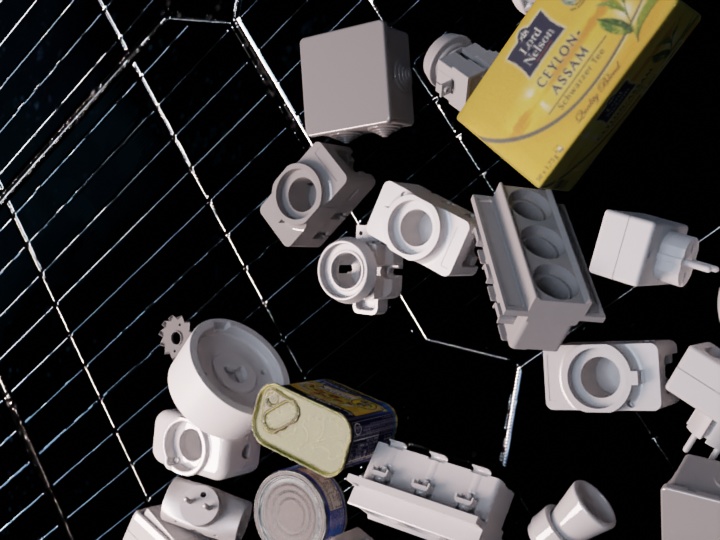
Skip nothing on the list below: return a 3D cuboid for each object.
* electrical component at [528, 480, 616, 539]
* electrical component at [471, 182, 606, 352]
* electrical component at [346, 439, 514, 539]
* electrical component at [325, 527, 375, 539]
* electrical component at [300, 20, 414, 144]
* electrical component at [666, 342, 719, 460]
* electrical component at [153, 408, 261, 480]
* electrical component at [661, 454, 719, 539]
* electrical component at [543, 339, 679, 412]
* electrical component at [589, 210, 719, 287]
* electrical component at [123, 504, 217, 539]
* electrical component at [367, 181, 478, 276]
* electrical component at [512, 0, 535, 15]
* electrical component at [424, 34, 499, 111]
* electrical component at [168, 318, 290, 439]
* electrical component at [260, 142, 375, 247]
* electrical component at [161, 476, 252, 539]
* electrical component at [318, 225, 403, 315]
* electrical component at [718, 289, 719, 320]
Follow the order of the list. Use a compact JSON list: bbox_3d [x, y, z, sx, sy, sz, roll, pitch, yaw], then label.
[{"bbox_3d":[0.165,0.198,0.841,0.055,0.045,0.045,-47,67,24],"label":"electrical component"},{"bbox_3d":[0.130,-0.001,0.824,0.063,0.079,0.121,110,159,-43],"label":"electrical component"},{"bbox_3d":[0.061,0.189,0.894,0.121,0.078,0.063,12,67,32],"label":"electrical component"},{"bbox_3d":[-0.041,0.282,0.913,0.062,0.150,0.089,34,108,27],"label":"electrical component"},{"bbox_3d":[-0.001,-0.164,0.945,0.100,0.048,0.099,-5,87,33],"label":"electrical component"},{"bbox_3d":[0.262,0.106,0.777,0.083,0.047,0.075,35,109,28],"label":"electrical component"},{"bbox_3d":[-0.151,0.166,1.038,0.095,0.059,0.053,9,95,33],"label":"electrical component"},{"bbox_3d":[0.264,0.184,0.758,0.100,0.048,0.099,10,122,33],"label":"electrical component"},{"bbox_3d":[0.190,0.080,0.818,0.089,0.056,0.050,-4,88,33],"label":"electrical component"},{"bbox_3d":[0.221,-0.011,0.781,0.076,0.083,0.047,19,101,31],"label":"electrical component"},{"bbox_3d":[-0.178,0.275,1.054,0.096,0.062,0.061,33,108,29],"label":"electrical component"},{"bbox_3d":[0.057,-0.035,0.904,0.089,0.056,0.050,31,106,29],"label":"electrical component"},{"bbox_3d":[0.148,-0.234,0.852,0.062,0.048,0.048,-19,80,19],"label":"electrical component"},{"bbox_3d":[0.085,-0.164,0.886,0.055,0.066,0.048,43,149,33],"label":"electrical component"},{"bbox_3d":[-0.126,0.106,0.996,0.060,0.108,0.108,-47,67,31],"label":"electrical component"},{"bbox_3d":[-0.041,-0.067,0.967,0.089,0.056,0.050,-47,67,24],"label":"electrical component"},{"bbox_3d":[-0.148,0.224,1.013,0.077,0.079,0.043,17,72,9],"label":"electrical component"},{"bbox_3d":[0.000,0.000,0.940,0.058,0.057,0.078,5,93,33],"label":"electrical component"},{"bbox_3d":[0.302,0.029,0.755,0.099,0.064,0.099,3,99,21],"label":"electrical component"}]
